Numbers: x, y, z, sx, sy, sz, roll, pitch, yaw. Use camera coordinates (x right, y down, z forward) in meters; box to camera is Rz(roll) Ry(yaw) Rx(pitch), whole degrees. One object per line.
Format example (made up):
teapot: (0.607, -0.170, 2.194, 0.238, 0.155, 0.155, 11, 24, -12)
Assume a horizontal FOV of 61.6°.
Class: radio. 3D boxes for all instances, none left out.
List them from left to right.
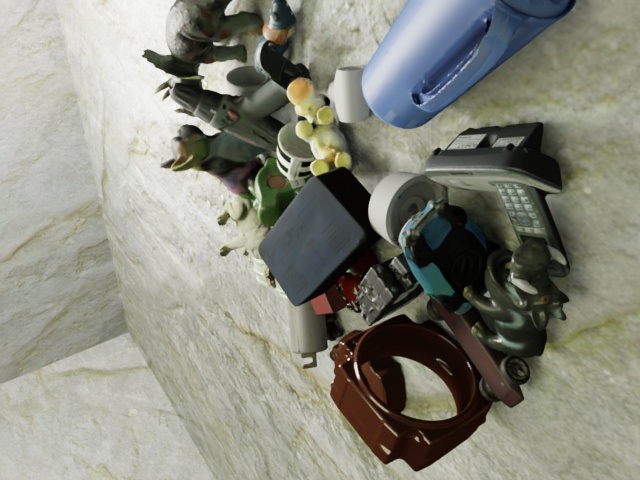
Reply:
radio: (-0.002, -0.003, 0.866, 0.131, 0.073, 0.229, 53, 133, 12)

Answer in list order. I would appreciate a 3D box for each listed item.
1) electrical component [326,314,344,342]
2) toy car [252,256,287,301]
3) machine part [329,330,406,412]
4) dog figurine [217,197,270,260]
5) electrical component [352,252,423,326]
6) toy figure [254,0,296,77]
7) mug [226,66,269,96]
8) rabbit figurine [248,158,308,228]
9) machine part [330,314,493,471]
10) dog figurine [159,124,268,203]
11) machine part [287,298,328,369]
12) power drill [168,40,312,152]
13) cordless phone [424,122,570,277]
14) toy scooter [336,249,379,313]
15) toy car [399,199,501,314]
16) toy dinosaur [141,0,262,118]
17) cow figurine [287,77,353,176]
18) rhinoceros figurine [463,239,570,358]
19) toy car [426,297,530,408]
electrical component: (0.016, 0.186, 1.147, 0.094, 0.021, 0.063, -29, 84, 59)
toy car: (-0.101, 0.082, 1.237, 0.202, 0.056, 0.073, 23, 127, 51)
machine part: (0.091, 0.265, 1.044, 0.180, 0.056, 0.179, 36, 137, 41)
dog figurine: (-0.118, -0.026, 1.183, 0.191, 0.121, 0.172, 4, 103, 35)
electrical component: (0.121, 0.060, 0.810, 0.058, 0.115, 0.134, 52, 146, 19)
toy figure: (-0.075, -0.348, 0.925, 0.154, 0.058, 0.064, 128, 134, -58)
mug: (-0.146, -0.282, 1.065, 0.110, 0.081, 0.107, 54, 153, 40)
rabbit figurine: (-0.083, -0.067, 1.062, 0.159, 0.121, 0.170, 54, 161, 32)
machine part: (0.134, 0.215, 0.797, 0.201, 0.201, 0.087, 46, 141, 35)
dog figurine: (-0.211, -0.151, 1.110, 0.109, 0.219, 0.191, 25, 128, 54)
machine part: (-0.027, 0.142, 1.103, 0.079, 0.079, 0.243, -3, 93, 59)
power drill: (-0.128, -0.253, 0.950, 0.207, 0.232, 0.086, -35, 37, 41)
cordless phone: (0.220, -0.039, 0.639, 0.147, 0.089, 0.184, 10, 135, 55)
toy scooter: (0.050, 0.056, 0.946, 0.135, 0.075, 0.184, -35, 76, 46)
toy car: (0.154, 0.015, 0.700, 0.161, 0.109, 0.103, 43, 174, -30)
toy dinosaur: (-0.221, -0.397, 1.000, 0.131, 0.192, 0.404, 61, 150, 10)
cow figurine: (0.004, -0.183, 0.885, 0.098, 0.068, 0.167, -29, -82, -75)
rhinoceros figurine: (0.235, 0.074, 0.636, 0.112, 0.073, 0.190, 38, 155, 41)
toy car: (0.222, 0.136, 0.756, 0.202, 0.053, 0.089, 58, 153, 27)
